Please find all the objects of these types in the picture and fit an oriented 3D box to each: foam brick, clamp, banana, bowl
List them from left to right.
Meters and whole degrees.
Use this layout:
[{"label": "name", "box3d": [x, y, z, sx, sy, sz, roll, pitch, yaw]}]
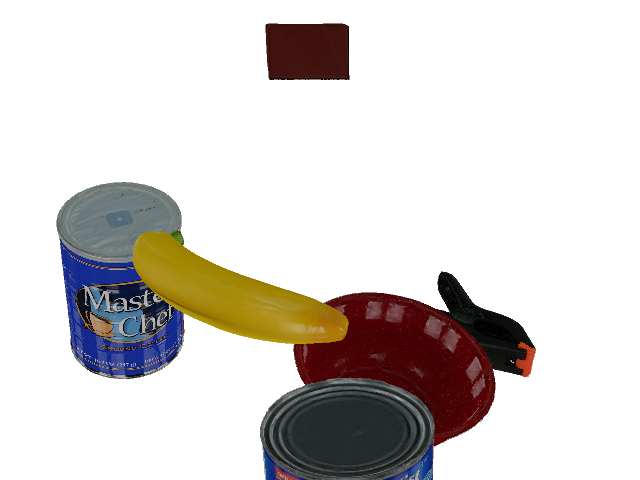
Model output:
[{"label": "banana", "box3d": [-0.069, 0.027, 0.697, 0.069, 0.037, 0.198, -21, 32, -35]}, {"label": "foam brick", "box3d": [-0.013, -0.180, 1.018, 0.078, 0.051, 0.053, -1, 14, -4]}, {"label": "bowl", "box3d": [0.053, 0.114, 0.845, 0.162, 0.055, 0.162, 9, 37, -7]}, {"label": "clamp", "box3d": [0.143, 0.078, 1.046, 0.172, 0.039, 0.120, 26, 38, 31]}]

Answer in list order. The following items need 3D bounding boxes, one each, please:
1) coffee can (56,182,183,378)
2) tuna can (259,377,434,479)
[{"label": "coffee can", "box3d": [-0.171, 0.035, 0.928, 0.103, 0.140, 0.103, 3, 39, -2]}, {"label": "tuna can", "box3d": [0.014, 0.105, 0.529, 0.086, 0.034, 0.086, -2, 25, 1]}]
